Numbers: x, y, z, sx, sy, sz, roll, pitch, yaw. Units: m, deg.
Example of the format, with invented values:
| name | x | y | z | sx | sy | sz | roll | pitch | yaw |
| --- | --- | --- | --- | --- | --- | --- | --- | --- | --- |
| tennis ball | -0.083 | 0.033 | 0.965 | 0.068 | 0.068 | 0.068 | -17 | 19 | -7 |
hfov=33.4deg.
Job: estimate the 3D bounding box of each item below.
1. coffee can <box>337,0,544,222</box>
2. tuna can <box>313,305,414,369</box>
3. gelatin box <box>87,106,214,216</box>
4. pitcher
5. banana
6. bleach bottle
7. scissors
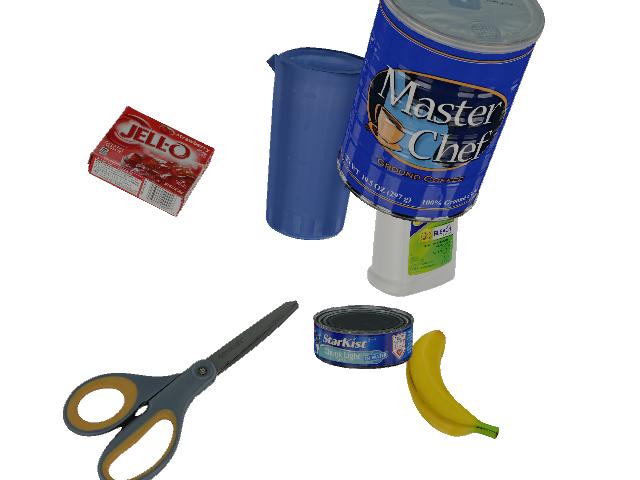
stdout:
| name | x | y | z | sx | sy | sz | roll | pitch | yaw |
| --- | --- | --- | --- | --- | --- | --- | --- | --- | --- |
| coffee can | 0.075 | -0.097 | 0.698 | 0.102 | 0.140 | 0.103 | 8 | 41 | -8 |
| tuna can | 0.036 | 0.082 | 0.909 | 0.086 | 0.034 | 0.086 | 0 | 11 | 0 |
| gelatin box | -0.148 | -0.071 | 0.936 | 0.089 | 0.073 | 0.030 | 27 | -46 | -2 |
| pitcher | 0.002 | -0.125 | 1.414 | 0.144 | 0.243 | 0.149 | -1 | 24 | -20 |
| banana | 0.126 | 0.154 | 1.144 | 0.069 | 0.037 | 0.198 | 10 | 25 | -18 |
| bleach bottle | 0.105 | -0.070 | 1.167 | 0.102 | 0.251 | 0.068 | -15 | 27 | -32 |
| scissors | -0.108 | 0.095 | 0.788 | 0.096 | 0.201 | 0.016 | 29 | -34 | 12 |
